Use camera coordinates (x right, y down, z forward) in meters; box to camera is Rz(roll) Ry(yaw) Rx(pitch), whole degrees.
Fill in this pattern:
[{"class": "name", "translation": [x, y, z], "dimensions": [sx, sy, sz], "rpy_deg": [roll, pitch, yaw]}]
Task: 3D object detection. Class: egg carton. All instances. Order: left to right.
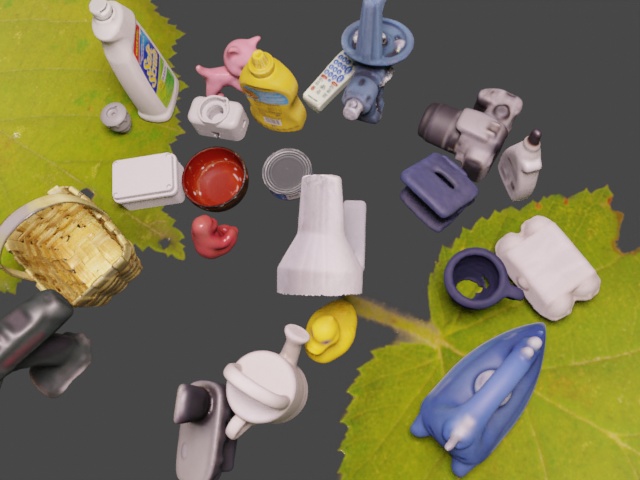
[{"class": "egg carton", "translation": [0.343, 0.042, 0.872], "dimensions": [0.107, 0.069, 0.150], "rpy_deg": [-34, 72, -4]}]

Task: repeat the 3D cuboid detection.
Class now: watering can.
[{"class": "watering can", "translation": [-0.078, 0.200, 0.807], "dimensions": [0.100, 0.194, 0.173], "rpy_deg": [11, 74, 10]}]

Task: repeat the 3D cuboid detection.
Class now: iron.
[{"class": "iron", "translation": [0.244, 0.201, 0.796], "dimensions": [0.118, 0.141, 0.258], "rpy_deg": [40, 81, 17]}]

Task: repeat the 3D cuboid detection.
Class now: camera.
[{"class": "camera", "translation": [0.241, -0.191, 0.940], "dimensions": [0.136, 0.101, 0.143], "rpy_deg": [27, 78, 14]}]

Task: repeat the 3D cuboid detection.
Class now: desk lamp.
[{"class": "desk lamp", "translation": [0.008, 0.003, 0.848], "dimensions": [0.118, 0.214, 0.203], "rpy_deg": [0, 73, 7]}]

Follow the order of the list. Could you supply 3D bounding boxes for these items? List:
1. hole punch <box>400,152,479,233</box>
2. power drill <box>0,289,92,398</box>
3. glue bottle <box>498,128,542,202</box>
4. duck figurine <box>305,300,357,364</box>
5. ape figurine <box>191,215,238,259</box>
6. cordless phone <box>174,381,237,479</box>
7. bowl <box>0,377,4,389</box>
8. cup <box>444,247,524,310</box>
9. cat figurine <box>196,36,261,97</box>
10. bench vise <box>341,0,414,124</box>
[{"class": "hole punch", "translation": [0.190, -0.086, 0.918], "dimensions": [0.101, 0.091, 0.108], "rpy_deg": [-42, 73, -7]}, {"class": "power drill", "translation": [-0.442, 0.180, 0.850], "dimensions": [0.075, 0.208, 0.230], "rpy_deg": [38, 81, 16]}, {"class": "glue bottle", "translation": [0.311, -0.123, 0.872], "dimensions": [0.037, 0.173, 0.078], "rpy_deg": [-16, 71, 2]}, {"class": "duck figurine", "translation": [0.013, 0.135, 0.873], "dimensions": [0.077, 0.086, 0.105], "rpy_deg": [31, 79, 15]}, {"class": "ape figurine", "translation": [-0.181, -0.012, 0.939], "dimensions": [0.077, 0.092, 0.076], "rpy_deg": [37, 80, 16]}, {"class": "cordless phone", "translation": [-0.179, 0.270, 0.802], "dimensions": [0.094, 0.185, 0.147], "rpy_deg": [0, 73, 7]}, {"class": "bowl", "translation": [-0.576, 0.220, 0.924], "dimensions": [0.167, 0.075, 0.167], "rpy_deg": [-2, 73, 6]}, {"class": "cup", "translation": [0.242, 0.070, 0.861], "dimensions": [0.117, 0.095, 0.092], "rpy_deg": [20, 76, 13]}, {"class": "cat figurine", "translation": [-0.157, -0.310, 1.015], "dimensions": [0.127, 0.118, 0.067], "rpy_deg": [-15, 71, 2]}, {"class": "bench vise", "translation": [0.093, -0.303, 0.929], "dimensions": [0.121, 0.220, 0.207], "rpy_deg": [0, 73, 7]}]
